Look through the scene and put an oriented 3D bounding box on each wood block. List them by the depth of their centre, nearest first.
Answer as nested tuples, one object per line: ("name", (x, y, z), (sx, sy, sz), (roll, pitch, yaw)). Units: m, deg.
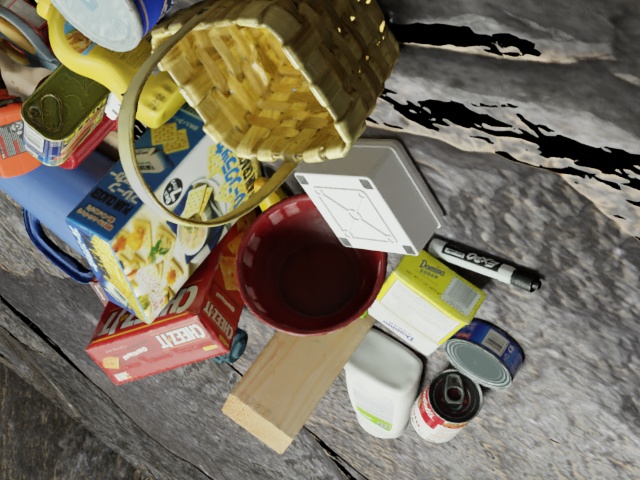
("wood block", (-0.017, 0.138, 1.259), (0.090, 0.206, 0.091), (35, 155, 4))

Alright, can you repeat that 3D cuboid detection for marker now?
("marker", (0.163, 0.026, 1.055), (0.121, 0.020, 0.020), (21, 151, 31))

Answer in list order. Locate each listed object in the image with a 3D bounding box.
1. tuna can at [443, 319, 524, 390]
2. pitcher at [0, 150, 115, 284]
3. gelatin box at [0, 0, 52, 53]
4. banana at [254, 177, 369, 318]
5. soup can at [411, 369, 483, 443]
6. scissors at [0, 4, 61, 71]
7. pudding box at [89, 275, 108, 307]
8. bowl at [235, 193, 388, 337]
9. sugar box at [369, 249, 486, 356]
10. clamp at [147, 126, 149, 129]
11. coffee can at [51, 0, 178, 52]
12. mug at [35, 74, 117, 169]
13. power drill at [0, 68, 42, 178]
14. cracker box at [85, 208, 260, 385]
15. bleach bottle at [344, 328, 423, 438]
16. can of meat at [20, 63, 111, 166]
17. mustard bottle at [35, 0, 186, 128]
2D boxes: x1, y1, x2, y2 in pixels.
("tuna can", (0.182, 0.126, 1.184), (0.086, 0.033, 0.086), (30, 154, 16))
("pitcher", (-0.343, -0.066, 1.424), (0.243, 0.149, 0.145), (34, 157, 15))
("gelatin box", (-0.350, -0.250, 1.244), (0.089, 0.030, 0.073), (34, 155, 8))
("banana", (-0.011, 0.006, 1.216), (0.198, 0.037, 0.070), (50, 164, -7))
("soup can", (0.154, 0.207, 1.316), (0.068, 0.068, 0.102), (34, 155, 7))
("scissors", (-0.304, -0.193, 1.230), (0.201, 0.016, 0.096), (43, 156, -14))
("pudding box", (-0.230, 0.057, 1.336), (0.039, 0.113, 0.090), (-19, 112, 27))
("bowl", (-0.006, 0.033, 1.135), (0.162, 0.162, 0.055), (28, 165, 19))
("sugar box", (0.109, 0.068, 1.147), (0.093, 0.048, 0.176), (36, 165, 3))
("clamp", (-0.174, -0.122, 1.187), (0.039, 0.120, 0.171), (-1, 132, -10))
("coffee can", (-0.145, -0.237, 0.867), (0.103, 0.140, 0.103), (30, 154, 16))
("mug", (-0.311, -0.149, 1.304), (0.093, 0.081, 0.117), (19, 150, 34))
("power drill", (-0.384, -0.163, 1.249), (0.188, 0.057, 0.184), (56, 161, 31))
("cracker box", (-0.162, 0.052, 1.239), (0.164, 0.213, 0.072), (-19, 124, 28))
("bleach bottle", (0.077, 0.207, 1.428), (0.103, 0.068, 0.251), (31, 156, 14))
("can of meat", (-0.265, -0.134, 1.113), (0.057, 0.102, 0.084), (38, 157, -3))
("mustard bottle", (-0.211, -0.201, 1.069), (0.191, 0.096, 0.058), (36, 156, 3))
